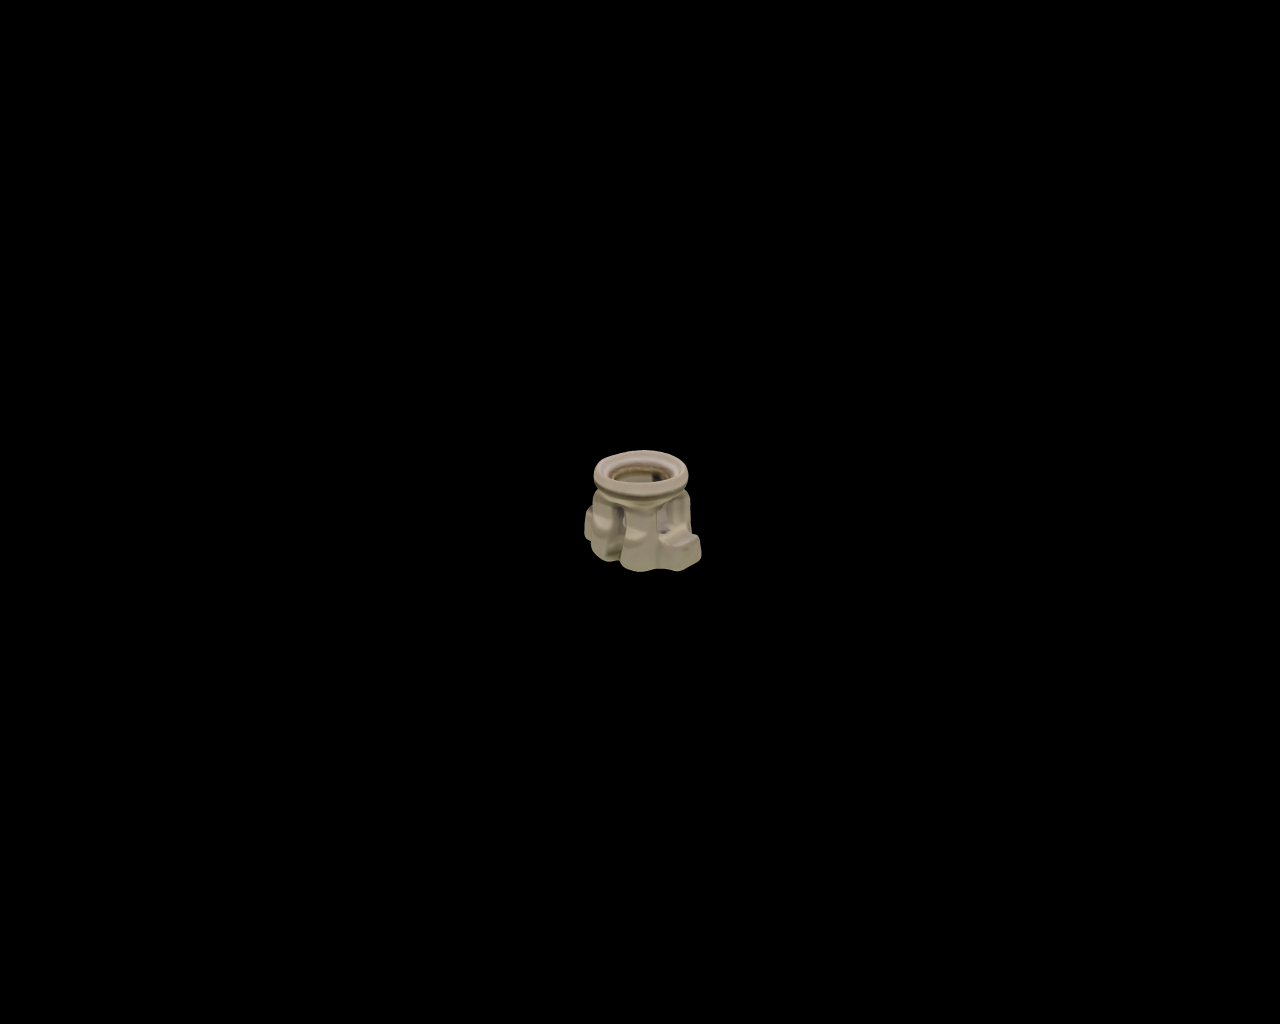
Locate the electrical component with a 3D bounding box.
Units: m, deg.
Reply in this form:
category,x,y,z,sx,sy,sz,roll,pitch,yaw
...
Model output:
category,x,y,z,sx,sy,sz,roll,pitch,yaw
electrical component,0.001,-0.003,0.650,0.078,0.056,0.058,20,32,36
